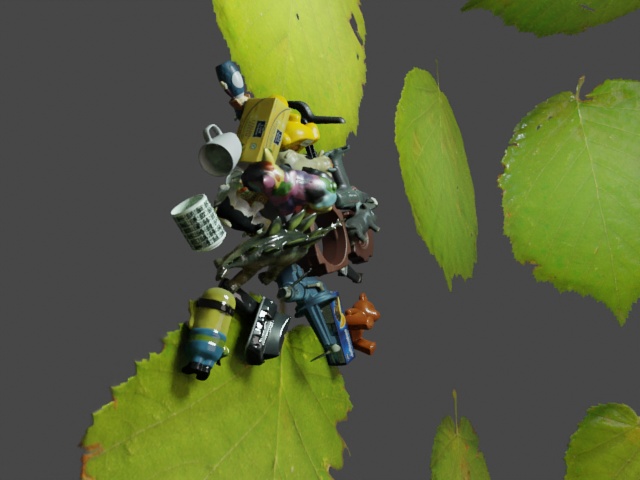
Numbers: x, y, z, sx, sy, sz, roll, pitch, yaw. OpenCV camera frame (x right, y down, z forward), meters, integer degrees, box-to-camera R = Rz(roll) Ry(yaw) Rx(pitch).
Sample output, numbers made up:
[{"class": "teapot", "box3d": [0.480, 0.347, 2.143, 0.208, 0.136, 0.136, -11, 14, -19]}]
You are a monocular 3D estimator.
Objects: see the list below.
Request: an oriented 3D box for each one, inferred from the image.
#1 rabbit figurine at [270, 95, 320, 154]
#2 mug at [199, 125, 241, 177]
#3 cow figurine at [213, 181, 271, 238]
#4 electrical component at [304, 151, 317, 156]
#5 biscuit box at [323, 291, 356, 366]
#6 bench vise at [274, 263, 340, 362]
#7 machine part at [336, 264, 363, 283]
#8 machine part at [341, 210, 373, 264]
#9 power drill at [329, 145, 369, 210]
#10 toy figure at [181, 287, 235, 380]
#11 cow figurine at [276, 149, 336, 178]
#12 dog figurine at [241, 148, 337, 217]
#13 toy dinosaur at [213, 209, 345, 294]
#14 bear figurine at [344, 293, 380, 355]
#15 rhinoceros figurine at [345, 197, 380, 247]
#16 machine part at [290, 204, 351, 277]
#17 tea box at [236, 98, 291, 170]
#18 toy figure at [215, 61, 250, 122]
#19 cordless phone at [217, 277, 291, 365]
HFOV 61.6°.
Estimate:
[{"class": "rabbit figurine", "box3d": [-0.110, -0.315, 1.454, 0.162, 0.122, 0.173, -6, 69, -50]}, {"class": "mug", "box3d": [-0.228, -0.212, 1.228, 0.109, 0.081, 0.107, 59, 24, -21]}, {"class": "cow figurine", "box3d": [-0.177, -0.051, 1.249, 0.167, 0.068, 0.098, 46, 48, -37]}, {"class": "electrical component", "box3d": [-0.024, -0.197, 1.583, 0.074, 0.048, 0.119, 51, 39, -36]}, {"class": "biscuit box", "box3d": [0.039, 0.247, 1.502, 0.063, 0.059, 0.202, -21, 97, -60]}, {"class": "bench vise", "box3d": [-0.020, 0.175, 1.355, 0.240, 0.129, 0.223, 64, 8, 14]}, {"class": "machine part", "box3d": [0.087, 0.092, 1.668, 0.138, 0.039, 0.084, 38, 39, -44]}, {"class": "machine part", "box3d": [0.116, -0.010, 1.737, 0.179, 0.056, 0.179, 29, 55, -53]}, {"class": "power drill", "box3d": [0.079, -0.197, 1.738, 0.232, 0.086, 0.207, -27, 110, -56]}, {"class": "toy figure", "box3d": [-0.218, 0.182, 1.070, 0.082, 0.089, 0.180, 52, 36, -45]}, {"class": "cow figurine", "box3d": [-0.045, -0.198, 1.453, 0.195, 0.127, 0.085, 9, 62, -52]}, {"class": "dog figurine", "box3d": [-0.070, -0.131, 1.230, 0.219, 0.192, 0.108, 44, 47, -70]}, {"class": "toy dinosaur", "box3d": [-0.085, 0.017, 1.231, 0.105, 0.198, 0.471, 58, 27, 4]}, {"class": "bear figurine", "box3d": [0.133, 0.244, 1.602, 0.196, 0.132, 0.120, -28, 117, -54]}, {"class": "rhinoceros figurine", "box3d": [0.125, -0.060, 1.652, 0.112, 0.073, 0.190, 57, 42, -14]}, {"class": "machine part", "box3d": [-0.003, -0.005, 1.507, 0.201, 0.087, 0.201, -17, 93, -58]}, {"class": "tea box", "box3d": [-0.147, -0.255, 1.306, 0.068, 0.098, 0.169, 29, 72, -53]}, {"class": "toy figure", "box3d": [-0.209, -0.363, 1.334, 0.064, 0.058, 0.154, -31, 112, -19]}, {"class": "cordless phone", "box3d": [-0.164, 0.177, 1.193, 0.184, 0.089, 0.146, 43, 44, -28]}]
